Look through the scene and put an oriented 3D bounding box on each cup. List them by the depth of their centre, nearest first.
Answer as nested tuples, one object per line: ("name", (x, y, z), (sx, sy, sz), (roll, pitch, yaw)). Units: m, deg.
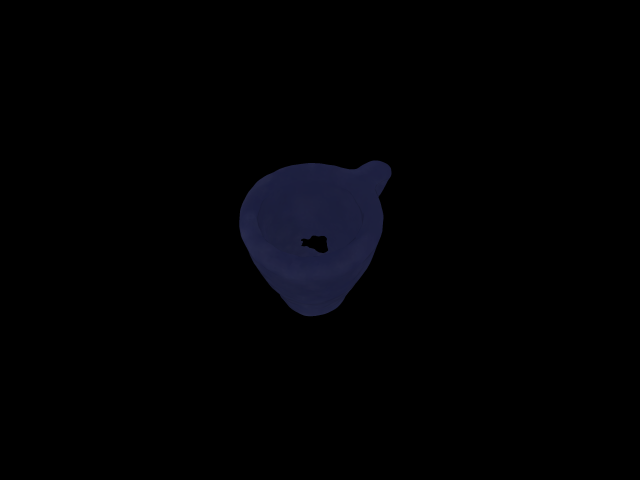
("cup", (0.004, 0.001, 0.400), (0.091, 0.095, 0.118), (39, 63, 25))
